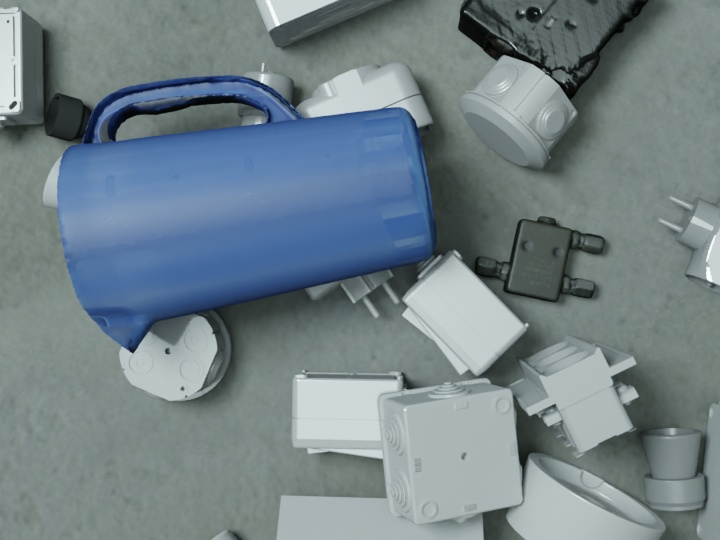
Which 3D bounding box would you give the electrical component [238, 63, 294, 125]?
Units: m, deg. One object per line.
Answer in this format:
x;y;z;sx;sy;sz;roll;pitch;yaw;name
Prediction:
-0.074;-0.117;0.828;0.040;0.040;0.078;7;89;3;electrical component

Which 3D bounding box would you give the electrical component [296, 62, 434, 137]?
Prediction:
0.001;-0.117;0.818;0.095;0.054;0.059;-23;87;2;electrical component

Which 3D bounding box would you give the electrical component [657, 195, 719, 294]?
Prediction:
0.265;-0.030;0.810;0.079;0.043;0.077;26;90;3;electrical component

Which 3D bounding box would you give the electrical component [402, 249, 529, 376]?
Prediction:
0.070;0.030;0.807;0.061;0.062;0.096;-44;87;0;electrical component

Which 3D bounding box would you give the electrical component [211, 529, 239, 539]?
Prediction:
-0.110;0.251;0.816;0.079;0.044;0.077;-36;87;1;electrical component

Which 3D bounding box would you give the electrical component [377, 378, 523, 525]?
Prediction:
0.065;0.128;0.761;0.100;0.048;0.099;-7;93;-19;electrical component

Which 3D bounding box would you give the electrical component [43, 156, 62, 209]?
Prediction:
-0.209;-0.059;0.830;0.055;0.045;0.045;22;89;2;electrical component

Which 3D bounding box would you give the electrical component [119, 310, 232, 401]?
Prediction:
-0.141;0.061;0.820;0.080;0.051;0.080;0;88;2;electrical component

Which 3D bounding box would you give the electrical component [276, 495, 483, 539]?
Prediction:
0.014;0.221;0.788;0.150;0.061;0.089;1;46;2;electrical component

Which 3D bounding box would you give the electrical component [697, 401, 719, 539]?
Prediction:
0.290;0.154;0.771;0.056;0.108;0.108;7;89;0;electrical component

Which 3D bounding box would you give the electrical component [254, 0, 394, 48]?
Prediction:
-0.027;-0.221;0.811;0.113;0.078;0.057;-23;90;2;electrical component

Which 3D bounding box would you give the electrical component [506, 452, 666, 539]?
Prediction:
0.158;0.185;0.779;0.108;0.108;0.060;26;96;3;electrical component

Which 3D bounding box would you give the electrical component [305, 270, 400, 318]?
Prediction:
0.000;0.000;0.818;0.083;0.047;0.075;-35;87;1;electrical component

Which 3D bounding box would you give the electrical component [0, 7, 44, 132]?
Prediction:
-0.280;-0.147;0.827;0.062;0.061;0.096;-1;88;3;electrical component

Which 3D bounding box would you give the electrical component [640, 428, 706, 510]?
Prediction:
0.235;0.148;0.805;0.045;0.045;0.055;-4;88;2;electrical component

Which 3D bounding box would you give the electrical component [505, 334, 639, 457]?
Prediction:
0.154;0.088;0.772;0.079;0.121;0.063;-26;90;1;electrical component

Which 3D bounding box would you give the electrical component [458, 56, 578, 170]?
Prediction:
0.117;-0.116;0.802;0.080;0.080;0.051;39;85;3;electrical component

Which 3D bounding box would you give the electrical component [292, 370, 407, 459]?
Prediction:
-0.002;0.108;0.808;0.096;0.062;0.061;1;88;3;electrical component
